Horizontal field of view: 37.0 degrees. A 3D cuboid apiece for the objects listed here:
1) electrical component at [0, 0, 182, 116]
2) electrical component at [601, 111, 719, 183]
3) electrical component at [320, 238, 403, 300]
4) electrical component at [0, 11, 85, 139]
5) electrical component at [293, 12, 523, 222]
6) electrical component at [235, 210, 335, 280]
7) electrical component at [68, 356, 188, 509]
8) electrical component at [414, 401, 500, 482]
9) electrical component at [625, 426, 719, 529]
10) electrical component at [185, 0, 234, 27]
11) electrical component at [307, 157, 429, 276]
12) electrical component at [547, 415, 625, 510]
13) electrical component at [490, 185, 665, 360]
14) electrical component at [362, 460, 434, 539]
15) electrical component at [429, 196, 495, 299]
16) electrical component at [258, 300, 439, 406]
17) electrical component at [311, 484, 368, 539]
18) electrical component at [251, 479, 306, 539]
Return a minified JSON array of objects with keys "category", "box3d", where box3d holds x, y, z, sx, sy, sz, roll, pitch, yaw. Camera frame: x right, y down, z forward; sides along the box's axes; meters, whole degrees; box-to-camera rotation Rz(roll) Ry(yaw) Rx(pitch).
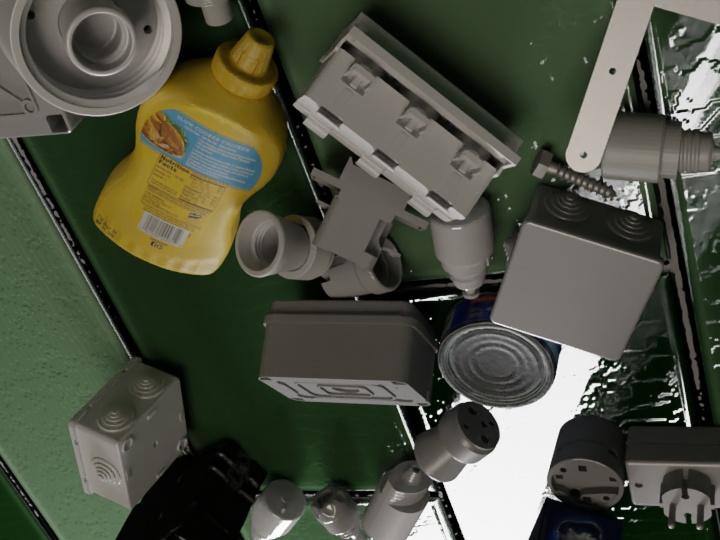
[{"category":"electrical component","box3d":[-0.157,-0.143,0.633,0.108,0.060,0.108,-12,123,-19]},{"category":"electrical component","box3d":[0.174,-0.070,0.624,0.078,0.040,0.040,6,130,15]},{"category":"electrical component","box3d":[0.000,0.000,0.746,0.046,0.040,0.040,-17,121,36]},{"category":"electrical component","box3d":[-0.239,-0.144,0.700,0.109,0.056,0.108,-1,127,20]},{"category":"electrical component","box3d":[0.026,-0.086,0.640,0.121,0.063,0.079,36,171,-11]},{"category":"electrical component","box3d":[-0.050,-0.016,0.726,0.045,0.055,0.045,-3,85,39]},{"category":"electrical component","box3d":[-0.187,0.135,0.885,0.048,0.099,0.099,19,133,21]},{"category":"electrical component","box3d":[0.074,0.131,0.823,0.045,0.045,0.055,35,131,-11]},{"category":"electrical component","box3d":[0.233,0.154,0.764,0.083,0.075,0.047,-3,127,22]},{"category":"electrical component","box3d":[-0.090,-0.174,0.632,0.048,0.048,0.062,3,136,17]},{"category":"electrical component","box3d":[0.000,-0.034,0.695,0.081,0.042,0.063,26,89,-1]},{"category":"electrical component","box3d":[0.169,0.141,0.796,0.055,0.047,0.055,10,131,12]},{"category":"electrical component","box3d":[0.139,0.000,0.689,0.100,0.048,0.099,18,132,5]},{"category":"electrical component","box3d":[0.034,0.186,0.884,0.043,0.043,0.081,22,132,1]},{"category":"electrical component","box3d":[0.069,-0.015,0.708,0.040,0.040,0.078,2,129,18]},{"category":"electrical component","box3d":[-0.007,0.059,0.766,0.113,0.057,0.078,0,160,20]},{"category":"electrical component","box3d":[-0.014,0.215,0.932,0.035,0.035,0.061,-19,122,31]},{"category":"electrical component","box3d":[-0.077,0.217,0.952,0.040,0.040,0.078,29,132,-5]}]
